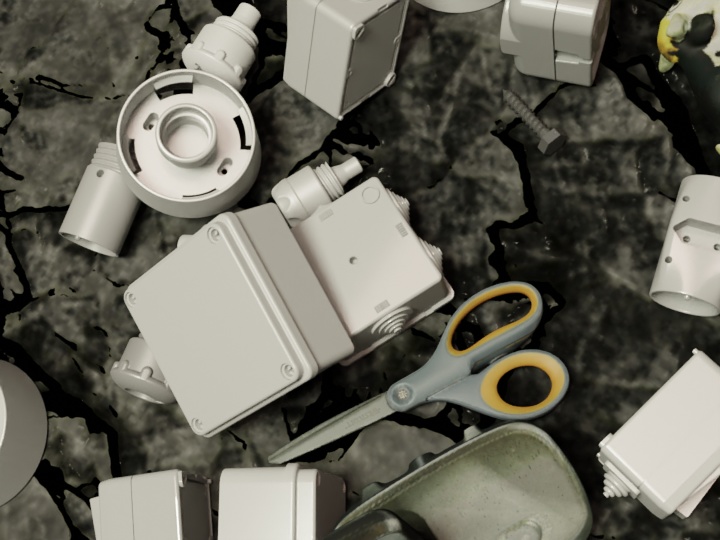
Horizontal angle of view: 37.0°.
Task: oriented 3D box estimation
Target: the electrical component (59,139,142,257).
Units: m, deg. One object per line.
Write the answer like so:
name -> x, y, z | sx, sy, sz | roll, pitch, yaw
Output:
electrical component -> -0.173, -0.054, 0.747 | 0.043, 0.043, 0.081 | 17, 78, 15

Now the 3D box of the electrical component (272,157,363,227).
electrical component -> -0.027, -0.056, 0.724 | 0.061, 0.035, 0.035 | -32, 71, -2

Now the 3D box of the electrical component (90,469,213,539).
electrical component -> -0.126, 0.176, 0.661 | 0.061, 0.061, 0.096 | -10, 73, 8

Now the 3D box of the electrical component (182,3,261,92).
electrical component -> -0.093, -0.160, 0.762 | 0.048, 0.048, 0.062 | 24, 73, 17

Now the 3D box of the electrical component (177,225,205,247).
electrical component -> -0.091, -0.014, 0.720 | 0.062, 0.048, 0.048 | 2, 74, 19

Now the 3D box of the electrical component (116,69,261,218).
electrical component -> -0.115, -0.085, 0.725 | 0.099, 0.064, 0.099 | 1, 81, -7

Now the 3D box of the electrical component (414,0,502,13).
electrical component -> 0.068, -0.241, 0.744 | 0.108, 0.060, 0.108 | -3, 74, 10

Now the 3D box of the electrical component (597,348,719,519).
electrical component -> 0.183, 0.104, 0.622 | 0.096, 0.061, 0.061 | -44, 71, -3

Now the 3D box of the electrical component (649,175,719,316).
electrical component -> 0.226, -0.010, 0.656 | 0.079, 0.043, 0.077 | 16, 78, 14

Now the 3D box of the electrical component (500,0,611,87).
electrical component -> 0.126, -0.163, 0.692 | 0.059, 0.095, 0.053 | 14, 77, 15

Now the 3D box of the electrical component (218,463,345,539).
electrical component -> -0.044, 0.174, 0.638 | 0.057, 0.078, 0.113 | -4, 74, 13

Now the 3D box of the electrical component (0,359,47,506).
electrical component -> -0.271, 0.105, 0.710 | 0.108, 0.060, 0.108 | -3, 74, 11

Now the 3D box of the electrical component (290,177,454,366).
electrical component -> 0.000, 0.000, 0.695 | 0.100, 0.048, 0.099 | -32, 71, 1

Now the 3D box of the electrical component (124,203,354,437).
electrical component -> -0.076, 0.031, 0.661 | 0.109, 0.056, 0.108 | -33, 83, 37

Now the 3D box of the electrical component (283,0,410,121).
electrical component -> -0.013, -0.152, 0.721 | 0.061, 0.096, 0.062 | 37, 55, 19

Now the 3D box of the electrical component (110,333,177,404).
electrical component -> -0.132, 0.054, 0.708 | 0.048, 0.048, 0.062 | 16, 70, 15
